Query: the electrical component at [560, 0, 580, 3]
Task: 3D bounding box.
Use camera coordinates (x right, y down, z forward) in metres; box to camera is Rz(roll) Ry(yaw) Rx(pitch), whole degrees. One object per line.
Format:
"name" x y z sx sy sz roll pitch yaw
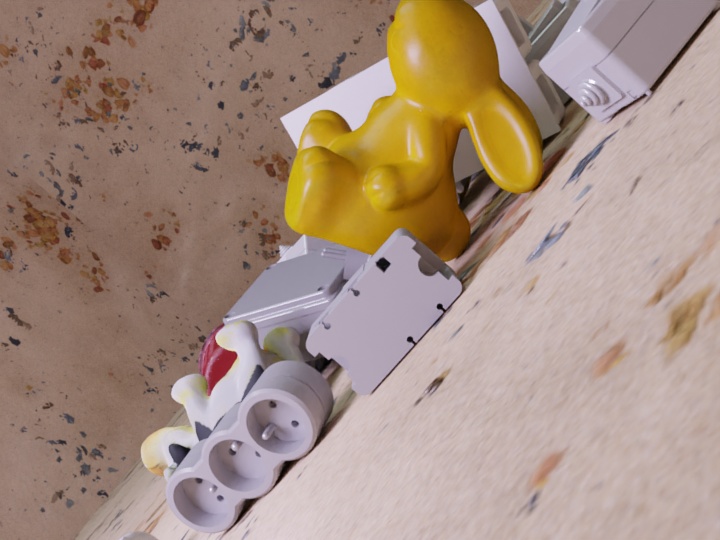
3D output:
"electrical component" 0.192 -0.215 0.962 0.080 0.051 0.080 -49 4 5

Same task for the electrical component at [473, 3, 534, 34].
"electrical component" 0.138 -0.199 1.039 0.060 0.108 0.108 -54 1 34

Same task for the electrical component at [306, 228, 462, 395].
"electrical component" 0.014 0.023 0.654 0.089 0.050 0.055 -48 4 6

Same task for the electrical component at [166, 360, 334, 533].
"electrical component" -0.068 0.110 0.714 0.138 0.052 0.073 -47 4 28

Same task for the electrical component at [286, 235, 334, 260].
"electrical component" -0.029 0.011 1.123 0.047 0.083 0.075 -44 44 48

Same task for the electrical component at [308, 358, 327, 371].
"electrical component" -0.051 0.075 0.936 0.040 0.040 0.078 -47 4 31

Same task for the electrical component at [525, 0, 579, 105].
"electrical component" 0.153 -0.166 0.864 0.096 0.061 0.061 -47 4 23

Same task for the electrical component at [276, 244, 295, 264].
"electrical component" -0.057 0.002 1.272 0.061 0.096 0.061 -47 -1 20

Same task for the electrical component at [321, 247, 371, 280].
"electrical component" 0.010 -0.008 0.828 0.077 0.079 0.044 -73 -9 -80

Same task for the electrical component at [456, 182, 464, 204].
"electrical component" 0.058 -0.046 0.900 0.078 0.040 0.040 -46 5 36

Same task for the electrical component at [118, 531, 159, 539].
"electrical component" -0.182 0.238 0.787 0.079 0.044 0.077 -49 4 5

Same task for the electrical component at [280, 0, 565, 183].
"electrical component" 0.050 -0.118 0.823 0.186 0.105 0.060 -25 11 24

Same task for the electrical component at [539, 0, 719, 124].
"electrical component" 0.148 -0.134 0.616 0.096 0.061 0.062 -50 4 -15

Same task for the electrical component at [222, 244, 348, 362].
"electrical component" -0.041 0.029 0.889 0.109 0.056 0.108 -17 19 26

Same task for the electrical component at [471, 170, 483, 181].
"electrical component" 0.071 -0.128 1.050 0.109 0.109 0.056 -44 9 51
